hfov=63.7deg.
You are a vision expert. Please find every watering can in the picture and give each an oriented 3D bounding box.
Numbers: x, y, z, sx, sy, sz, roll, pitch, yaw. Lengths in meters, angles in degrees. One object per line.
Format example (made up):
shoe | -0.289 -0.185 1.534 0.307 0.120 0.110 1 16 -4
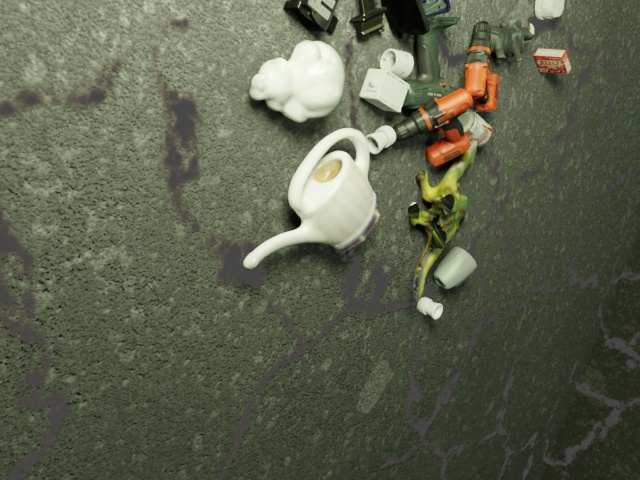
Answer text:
watering can | 0.003 -0.050 0.997 0.351 0.105 0.220 -56 135 -14

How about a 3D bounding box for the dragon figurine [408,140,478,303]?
dragon figurine | 0.328 -0.055 1.318 0.244 0.123 0.406 -7 111 -51

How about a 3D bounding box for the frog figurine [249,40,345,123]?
frog figurine | -0.035 -0.271 0.874 0.161 0.124 0.135 -15 136 -52
